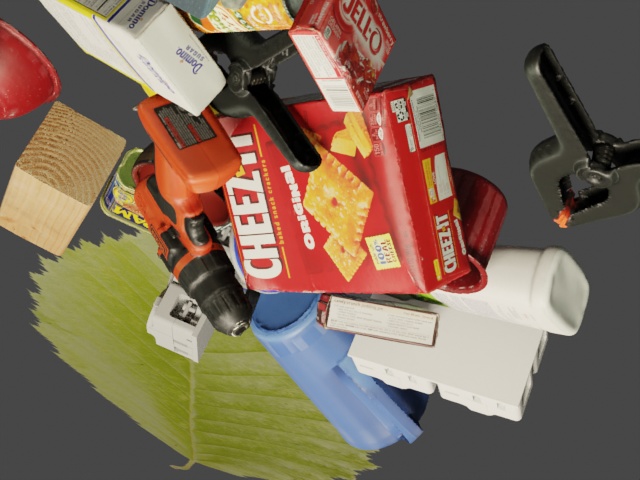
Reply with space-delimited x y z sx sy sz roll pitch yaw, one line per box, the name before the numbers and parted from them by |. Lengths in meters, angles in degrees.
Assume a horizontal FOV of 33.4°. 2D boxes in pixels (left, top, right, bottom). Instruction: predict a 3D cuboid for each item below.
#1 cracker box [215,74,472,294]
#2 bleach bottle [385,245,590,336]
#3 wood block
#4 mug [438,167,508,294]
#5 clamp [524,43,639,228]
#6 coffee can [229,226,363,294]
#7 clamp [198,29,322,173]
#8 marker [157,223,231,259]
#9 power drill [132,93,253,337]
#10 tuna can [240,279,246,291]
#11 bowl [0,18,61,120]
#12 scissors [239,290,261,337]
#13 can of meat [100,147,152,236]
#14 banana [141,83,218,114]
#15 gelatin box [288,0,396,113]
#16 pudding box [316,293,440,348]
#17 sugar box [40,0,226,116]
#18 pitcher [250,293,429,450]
cracker box | 0.010 -0.041 0.895 0.214 0.071 0.164 -2 105 44
bleach bottle | 0.128 0.035 1.046 0.251 0.068 0.102 8 160 36
wood block | -0.298 -0.064 1.214 0.090 0.090 0.206 30 155 -12
mug | 0.113 -0.006 0.956 0.093 0.081 0.117 28 155 -6
clamp | 0.221 -0.060 0.800 0.165 0.036 0.210 20 157 11
coffee can | -0.007 0.001 1.058 0.141 0.102 0.102 -4 143 46
clamp | -0.051 -0.121 0.857 0.039 0.120 0.172 -6 -166 -40
marker | -0.128 -0.010 1.171 0.121 0.020 0.020 -29 132 17
power drill | -0.109 -0.025 0.929 0.184 0.057 0.188 54 153 26
tuna can | -0.088 0.069 1.356 0.086 0.033 0.086 21 156 10
bowl | -0.349 -0.172 1.087 0.162 0.055 0.162 21 156 9
scissors | -0.078 0.030 1.127 0.096 0.201 0.016 47 117 1
can of meat | -0.182 -0.050 1.172 0.102 0.057 0.084 26 153 -11
banana | -0.102 -0.105 0.988 0.197 0.037 0.070 37 -165 -36
gelatin box | 0.018 -0.148 0.770 0.030 0.073 0.089 8 150 31
pudding box | 0.056 0.079 1.070 0.113 0.039 0.090 8 179 -5
sugar box | -0.156 -0.169 0.858 0.176 0.048 0.093 30 165 40
pitcher | 0.027 0.144 1.284 0.149 0.145 0.242 -13 136 31
